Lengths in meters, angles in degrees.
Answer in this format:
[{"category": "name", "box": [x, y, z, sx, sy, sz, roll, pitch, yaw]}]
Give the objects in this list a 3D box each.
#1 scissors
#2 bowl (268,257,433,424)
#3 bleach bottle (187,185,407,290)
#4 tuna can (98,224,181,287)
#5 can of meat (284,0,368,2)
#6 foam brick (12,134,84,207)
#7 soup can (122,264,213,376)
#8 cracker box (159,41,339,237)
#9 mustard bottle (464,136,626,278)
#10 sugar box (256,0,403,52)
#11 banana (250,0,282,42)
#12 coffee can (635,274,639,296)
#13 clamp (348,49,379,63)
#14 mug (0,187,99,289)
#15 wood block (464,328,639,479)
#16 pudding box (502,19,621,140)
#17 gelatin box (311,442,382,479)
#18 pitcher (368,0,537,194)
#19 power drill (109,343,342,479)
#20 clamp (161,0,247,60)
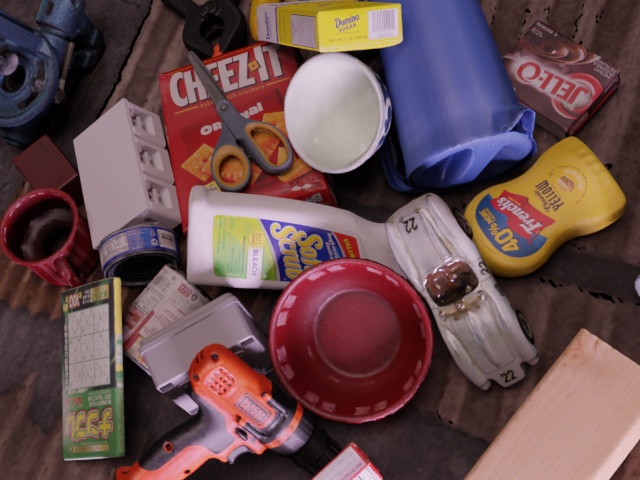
[{"category": "scissors", "box": [-0.111, -0.123, 1.145, 0.096, 0.016, 0.202, -45, 61, -8]}, {"category": "bowl", "box": [0.033, 0.095, 1.049, 0.162, 0.055, 0.162, 1, 93, 11]}, {"category": "bleach bottle", "box": [-0.007, 0.001, 1.084, 0.250, 0.068, 0.102, 2, 106, -3]}, {"category": "tuna can", "box": [-0.193, 0.018, 1.145, 0.086, 0.086, 0.034, -18, 65, 6]}, {"category": "can of meat", "box": [0.019, -0.286, 1.243, 0.102, 0.057, 0.084, 25, 76, 23]}, {"category": "foam brick", "box": [-0.308, -0.073, 1.236, 0.053, 0.051, 0.078, -39, 63, -6]}, {"category": "soup can", "box": [-0.168, 0.084, 1.119, 0.069, 0.068, 0.102, 34, 78, 25]}, {"category": "cracker box", "box": [-0.082, -0.108, 1.181, 0.164, 0.072, 0.214, -16, 63, 6]}, {"category": "mustard bottle", "box": [0.202, -0.018, 1.073, 0.191, 0.058, 0.096, -32, 67, 0]}, {"category": "sugar box", "box": [0.006, -0.226, 1.108, 0.093, 0.048, 0.176, -9, 19, -22]}, {"category": "banana", "box": [-0.050, -0.322, 1.275, 0.037, 0.070, 0.198, 21, 82, -11]}, {"category": "coffee can", "box": [0.375, 0.013, 0.989, 0.103, 0.102, 0.140, 33, 78, 25]}, {"category": "clamp", "box": [0.140, -0.268, 1.214, 0.165, 0.036, 0.210, 18, 76, 20]}, {"category": "mug", "box": [-0.288, 0.009, 1.176, 0.093, 0.081, 0.117, -35, 63, -3]}, {"category": "wood block", "box": [0.211, 0.195, 0.958, 0.091, 0.090, 0.206, 35, 79, 25]}, {"category": "pudding box", "box": [0.248, -0.169, 1.140, 0.114, 0.039, 0.090, 38, 81, 26]}, {"category": "gelatin box", "box": [0.014, 0.235, 1.000, 0.089, 0.073, 0.030, -42, 63, -6]}, {"category": "pitcher", "box": [0.119, -0.174, 1.114, 0.149, 0.145, 0.243, -14, 71, 1]}, {"category": "power drill", "box": [-0.094, 0.213, 1.016, 0.184, 0.057, 0.188, 43, 94, -17]}, {"category": "clamp", "box": [-0.122, -0.275, 1.280, 0.120, 0.039, 0.171, -29, 56, 7]}]
